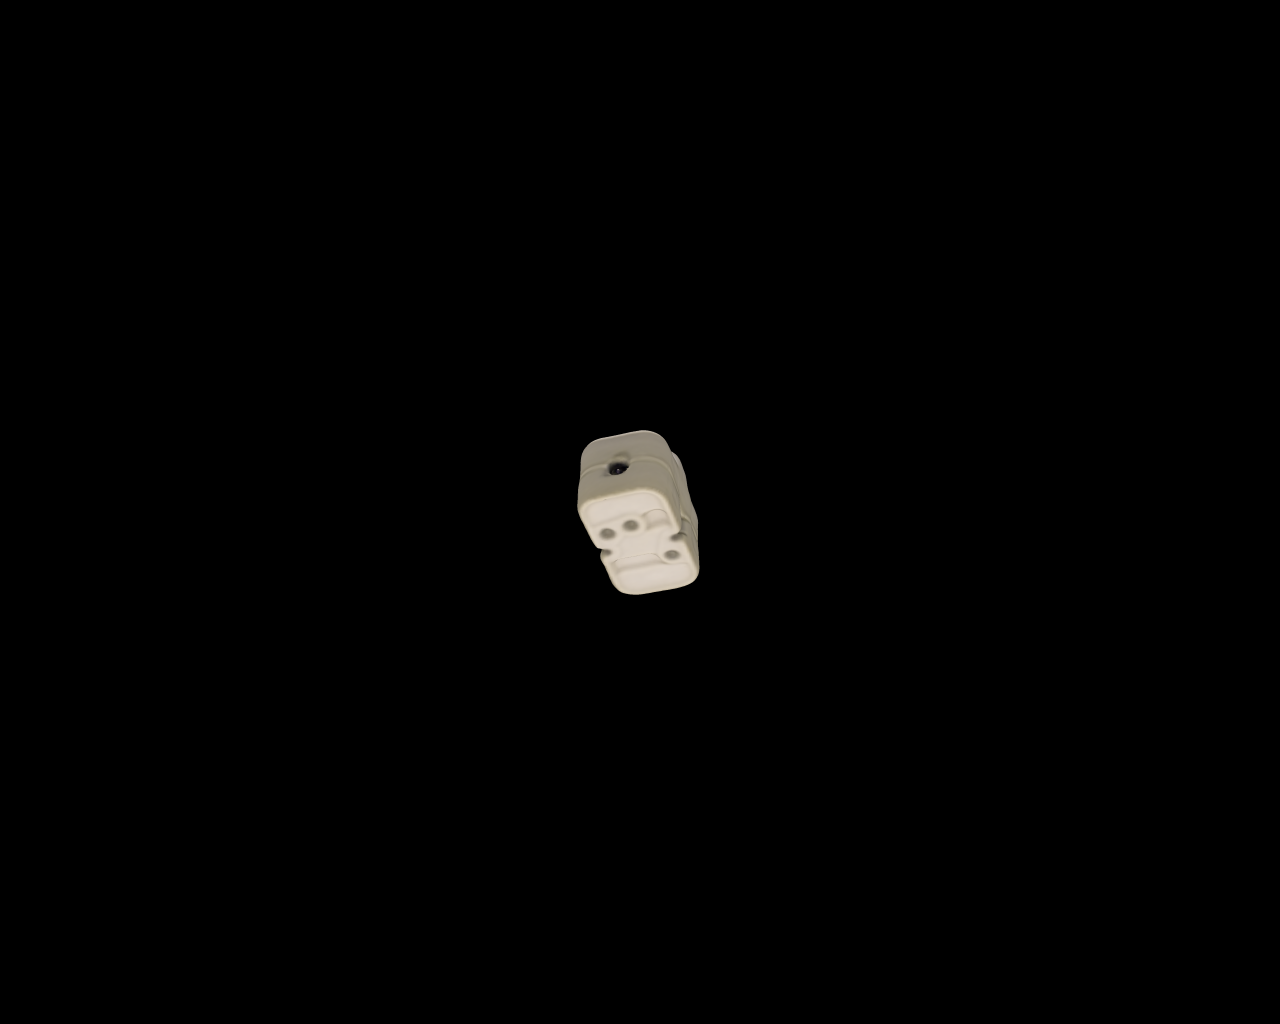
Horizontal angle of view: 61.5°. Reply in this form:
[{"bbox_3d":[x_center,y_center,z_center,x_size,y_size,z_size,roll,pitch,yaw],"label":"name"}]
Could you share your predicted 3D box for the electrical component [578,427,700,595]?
[{"bbox_3d":[0.001,-0.003,0.650,0.054,0.059,0.095,-11,-43,12],"label":"electrical component"}]
